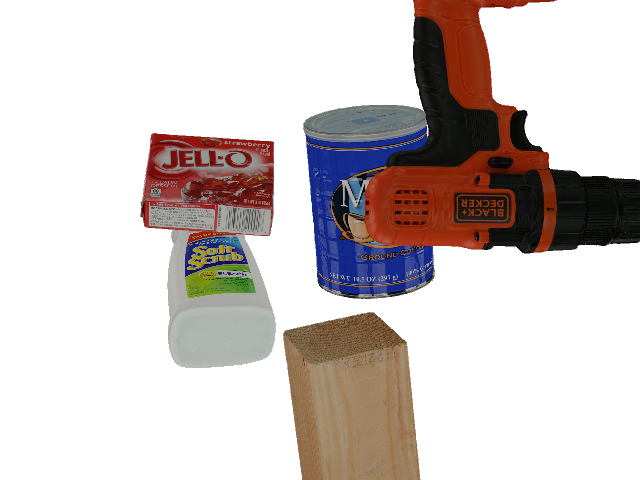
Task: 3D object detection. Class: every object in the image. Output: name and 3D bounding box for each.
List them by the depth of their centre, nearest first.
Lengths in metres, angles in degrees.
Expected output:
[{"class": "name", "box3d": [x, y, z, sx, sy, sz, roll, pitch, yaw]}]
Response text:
[{"class": "power drill", "box3d": [0.119, -0.086, 0.650, 0.184, 0.187, 0.057, 0, -1, -6]}, {"class": "gelatin box", "box3d": [-0.077, -0.040, 0.742, 0.089, 0.030, 0.073, 4, 43, -6]}, {"class": "coffee can", "box3d": [0.042, -0.035, 0.899, 0.103, 0.140, 0.103, -4, 19, 1]}, {"class": "wood block", "box3d": [0.031, 0.181, 0.957, 0.090, 0.206, 0.091, -11, 17, -15]}, {"class": "bleach bottle", "box3d": [-0.115, 0.033, 1.078, 0.102, 0.068, 0.251, -2, 27, -14]}]
